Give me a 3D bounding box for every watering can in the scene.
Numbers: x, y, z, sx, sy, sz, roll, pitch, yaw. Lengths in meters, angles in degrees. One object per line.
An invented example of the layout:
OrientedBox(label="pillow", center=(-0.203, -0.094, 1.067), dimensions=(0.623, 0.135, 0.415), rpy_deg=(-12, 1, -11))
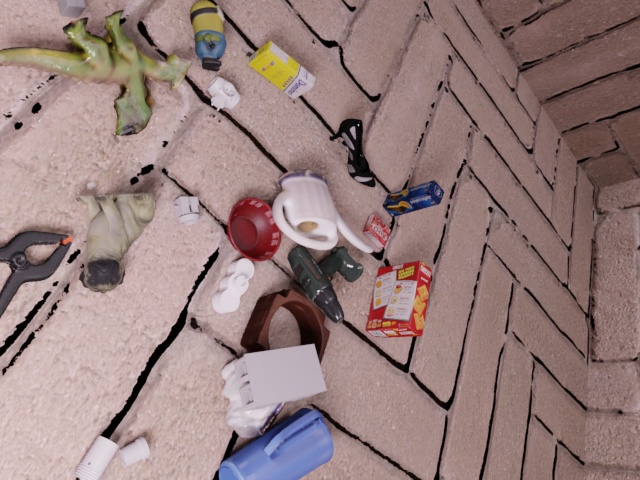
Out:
OrientedBox(label="watering can", center=(0.004, -0.071, 1.405), dimensions=(0.346, 0.102, 0.229), rpy_deg=(13, 55, -42))

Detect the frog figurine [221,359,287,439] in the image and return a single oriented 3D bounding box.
OrientedBox(label="frog figurine", center=(-0.165, 0.354, 1.151), dimensions=(0.160, 0.120, 0.140), rpy_deg=(34, 56, 12))

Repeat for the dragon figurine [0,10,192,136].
OrientedBox(label="dragon figurine", center=(-0.443, -0.338, 1.094), dimensions=(0.418, 0.121, 0.239), rpy_deg=(-43, 115, -41))
